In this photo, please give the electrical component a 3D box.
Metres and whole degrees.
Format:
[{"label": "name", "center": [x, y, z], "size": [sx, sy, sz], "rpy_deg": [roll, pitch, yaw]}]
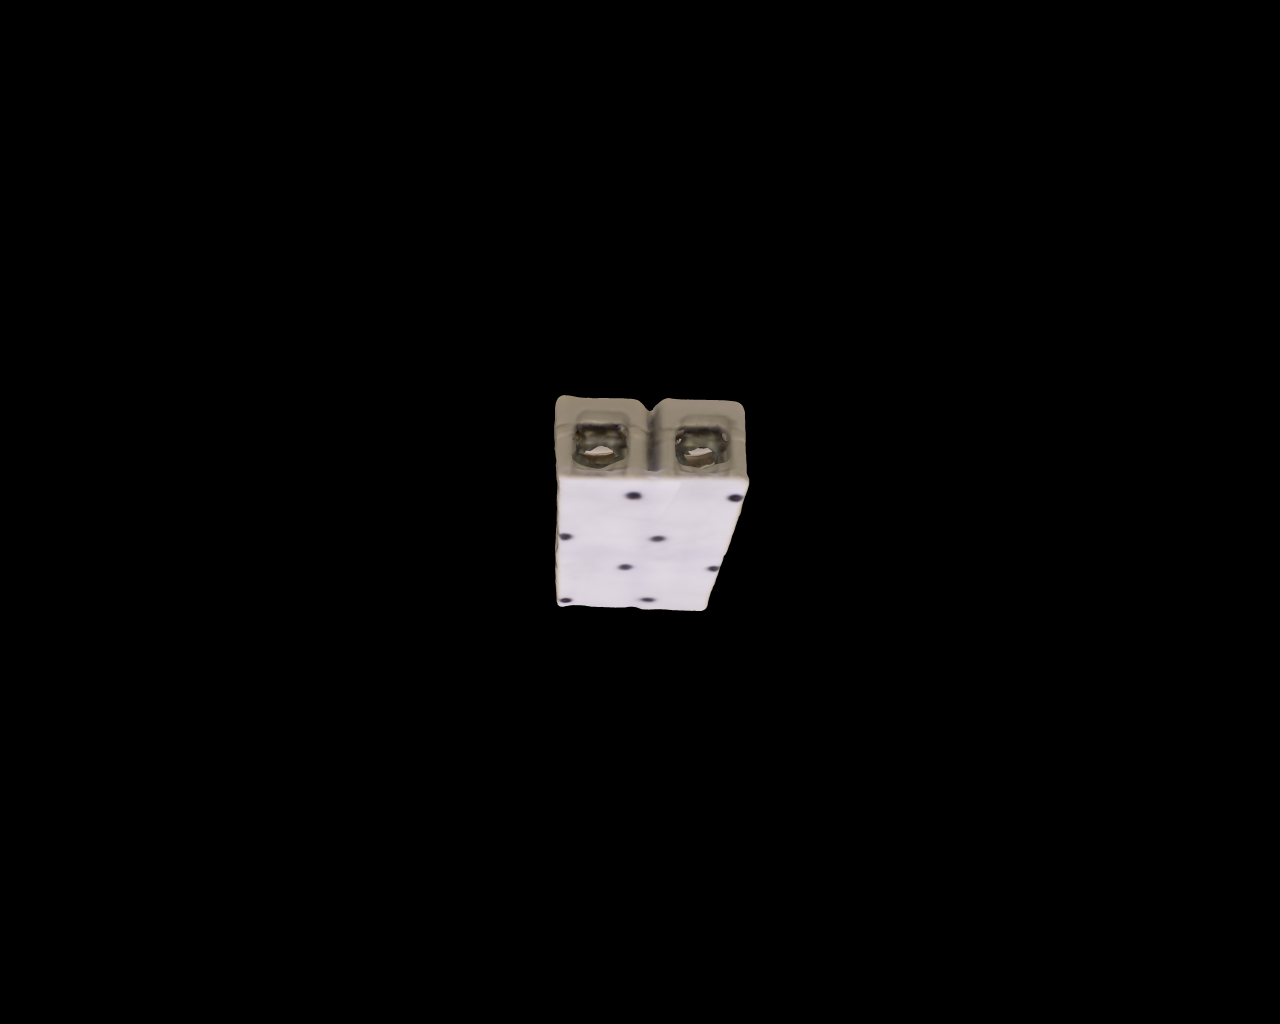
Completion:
[{"label": "electrical component", "center": [0.001, -0.003, 0.650], "size": [0.105, 0.060, 0.186], "rpy_deg": [2, -27, -3]}]
